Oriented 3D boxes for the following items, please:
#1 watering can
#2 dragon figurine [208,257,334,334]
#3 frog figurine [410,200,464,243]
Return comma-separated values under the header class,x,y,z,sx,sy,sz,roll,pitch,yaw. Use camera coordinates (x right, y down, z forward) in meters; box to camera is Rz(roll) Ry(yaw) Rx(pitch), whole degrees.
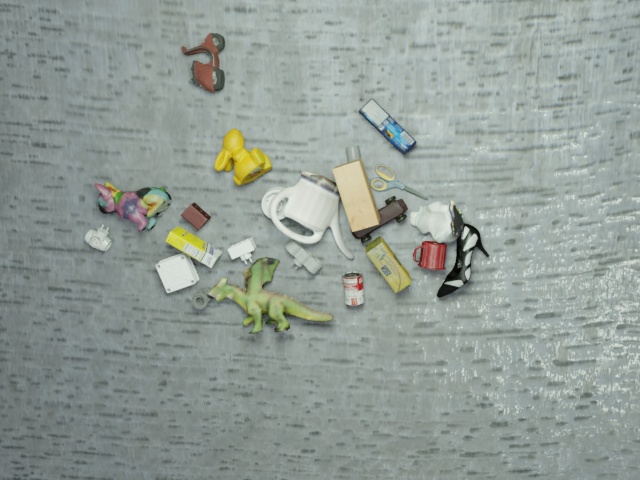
class,x,y,z,sx,sy,sz,roll,pitch,yaw
watering can,0.005,-0.084,1.673,0.345,0.224,0.105,25,1,-24
dragon figurine,-0.169,0.179,1.735,0.410,0.242,0.122,-7,3,3
frog figurine,0.378,-0.056,1.674,0.158,0.138,0.123,-12,-3,40
